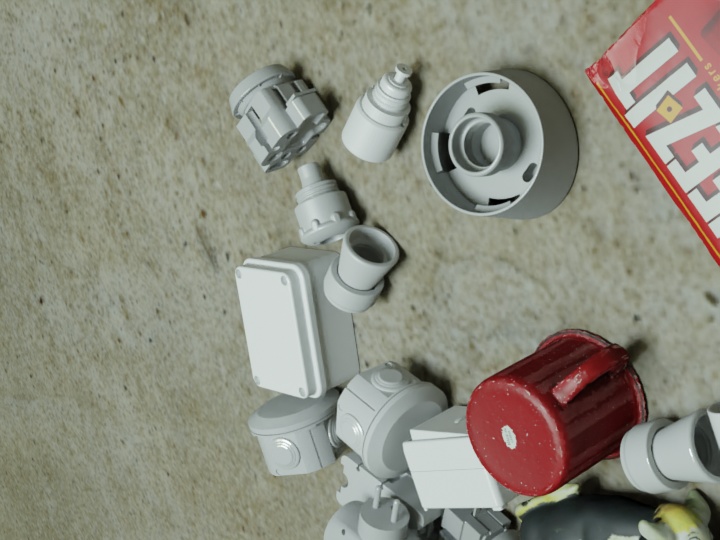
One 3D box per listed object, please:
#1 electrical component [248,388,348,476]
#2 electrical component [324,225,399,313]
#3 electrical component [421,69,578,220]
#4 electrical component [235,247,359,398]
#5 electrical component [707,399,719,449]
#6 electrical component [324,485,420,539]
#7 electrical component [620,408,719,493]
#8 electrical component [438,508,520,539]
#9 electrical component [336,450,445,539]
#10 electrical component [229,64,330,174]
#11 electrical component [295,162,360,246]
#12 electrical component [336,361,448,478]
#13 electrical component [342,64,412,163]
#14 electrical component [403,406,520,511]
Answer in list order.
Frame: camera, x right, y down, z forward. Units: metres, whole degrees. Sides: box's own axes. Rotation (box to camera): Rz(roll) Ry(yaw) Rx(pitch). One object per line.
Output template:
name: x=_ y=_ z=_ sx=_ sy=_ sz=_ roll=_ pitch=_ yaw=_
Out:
electrical component: x=-0.050 y=0.134 z=0.906 sx=0.080 sy=0.080 sz=0.051 roll=-2 pitch=110 yaw=48
electrical component: x=0.000 y=0.000 z=0.821 sx=0.045 sy=0.045 sz=0.055 roll=48 pitch=136 yaw=23
electrical component: x=0.090 y=-0.080 z=0.692 sx=0.099 sy=0.064 sz=0.099 roll=6 pitch=99 yaw=37
electrical component: x=-0.052 y=0.043 z=0.887 sx=0.078 sy=0.057 sz=0.113 roll=7 pitch=111 yaw=46
electrical component: x=0.242 y=0.107 z=0.600 sx=0.079 sy=0.043 sz=0.077 roll=-16 pitch=94 yaw=49
electrical component: x=0.016 y=0.196 z=0.797 sx=0.077 sy=0.043 sz=0.079 roll=31 pitch=126 yaw=36
electrical component: x=0.193 y=0.111 z=0.655 sx=0.055 sy=0.045 sz=0.045 roll=-27 pitch=86 yaw=50
electrical component: x=0.092 y=0.204 z=0.805 sx=0.055 sy=0.048 sz=0.066 roll=38 pitch=132 yaw=41
electrical component: x=0.034 y=0.176 z=0.848 sx=0.089 sy=0.056 sz=0.050 roll=32 pitch=127 yaw=36
electrical component: x=-0.065 y=-0.121 z=0.832 sx=0.057 sy=0.058 sz=0.078 roll=56 pitch=138 yaw=11
electrical component: x=-0.031 y=-0.052 z=0.834 sx=0.048 sy=0.048 sz=0.062 roll=-30 pitch=76 yaw=49
electrical component: x=0.024 y=0.113 z=0.816 sx=0.051 sy=0.080 sz=0.080 roll=35 pitch=129 yaw=41
electrical component: x=0.016 y=-0.112 z=0.759 sx=0.040 sy=0.040 sz=0.078 roll=50 pitch=136 yaw=21
electrical component: x=0.086 y=0.131 z=0.767 sx=0.096 sy=0.062 sz=0.061 roll=-16 pitch=94 yaw=49
